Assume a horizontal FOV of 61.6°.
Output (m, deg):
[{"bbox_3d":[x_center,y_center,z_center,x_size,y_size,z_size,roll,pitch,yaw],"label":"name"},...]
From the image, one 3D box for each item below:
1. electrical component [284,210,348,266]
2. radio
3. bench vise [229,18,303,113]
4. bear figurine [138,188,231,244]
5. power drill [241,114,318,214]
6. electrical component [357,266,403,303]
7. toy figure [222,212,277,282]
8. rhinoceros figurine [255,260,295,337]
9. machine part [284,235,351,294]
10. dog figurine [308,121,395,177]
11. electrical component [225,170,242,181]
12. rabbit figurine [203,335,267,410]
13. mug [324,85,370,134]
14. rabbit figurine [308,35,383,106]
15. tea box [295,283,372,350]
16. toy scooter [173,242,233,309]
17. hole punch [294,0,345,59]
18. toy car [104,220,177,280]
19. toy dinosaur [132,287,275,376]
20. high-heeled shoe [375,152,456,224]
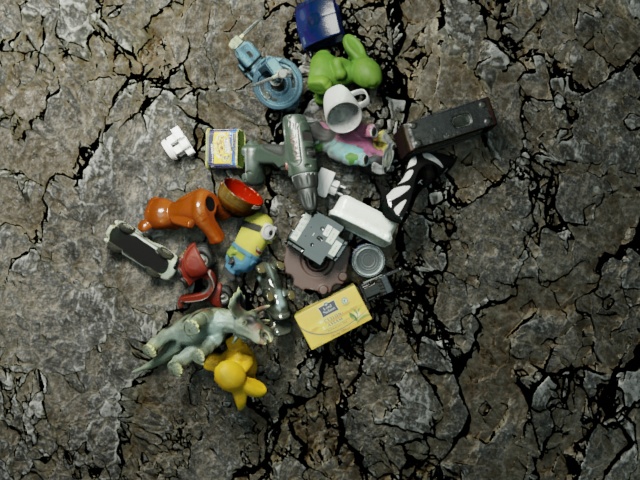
[{"bbox_3d":[-0.003,-0.004,1.286,0.134,0.058,0.115,34,90,1],"label":"electrical component"},{"bbox_3d":[0.302,-0.266,1.298,0.230,0.131,0.073,-19,89,0],"label":"radio"},{"bbox_3d":[-0.119,-0.396,1.253,0.129,0.241,0.223,-34,107,-3],"label":"bench vise"},{"bbox_3d":[-0.336,-0.054,1.321,0.196,0.120,0.131,-14,136,25],"label":"bear figurine"},{"bbox_3d":[-0.094,-0.172,1.270,0.086,0.207,0.231,-5,93,-45],"label":"power drill"},{"bbox_3d":[0.155,0.109,1.333,0.119,0.075,0.047,-23,90,-2],"label":"electrical component"},{"bbox_3d":[-0.179,0.015,1.328,0.089,0.082,0.180,35,93,-2],"label":"toy figure"},{"bbox_3d":[-0.116,0.142,1.317,0.073,0.112,0.190,-11,76,-30],"label":"rhinoceros figurine"},{"bbox_3d":[-0.007,0.048,1.340,0.179,0.056,0.179,0,90,1],"label":"machine part"},{"bbox_3d":[0.052,-0.233,1.318,0.219,0.191,0.108,16,90,33],"label":"dog figurine"},{"bbox_3d":[-0.219,-0.130,1.353,0.063,0.021,0.094,-35,92,1],"label":"electrical component"},{"bbox_3d":[-0.209,0.323,1.287,0.122,0.173,0.162,-30,87,-4],"label":"rabbit figurine"},{"bbox_3d":[0.055,-0.311,1.218,0.109,0.107,0.080,-30,134,14],"label":"mug"},{"bbox_3d":[0.070,-0.405,1.306,0.170,0.121,0.159,3,69,14],"label":"rabbit figurine"},{"bbox_3d":[0.032,0.188,1.336,0.170,0.068,0.098,-29,91,1],"label":"tea box"},{"bbox_3d":[-0.306,0.101,1.327,0.135,0.075,0.183,-23,106,-1],"label":"toy scooter"},{"bbox_3d":[-0.001,-0.532,1.317,0.116,0.092,0.142,-13,94,4],"label":"hole punch"},{"bbox_3d":[-0.444,0.026,1.340,0.202,0.056,0.073,33,98,1],"label":"toy car"},{"bbox_3d":[-0.289,0.221,1.293,0.405,0.192,0.131,-19,99,36],"label":"toy dinosaur"},{"bbox_3d":[0.247,-0.125,1.281,0.249,0.086,0.145,-21,52,-11],"label":"high-heeled shoe"}]
